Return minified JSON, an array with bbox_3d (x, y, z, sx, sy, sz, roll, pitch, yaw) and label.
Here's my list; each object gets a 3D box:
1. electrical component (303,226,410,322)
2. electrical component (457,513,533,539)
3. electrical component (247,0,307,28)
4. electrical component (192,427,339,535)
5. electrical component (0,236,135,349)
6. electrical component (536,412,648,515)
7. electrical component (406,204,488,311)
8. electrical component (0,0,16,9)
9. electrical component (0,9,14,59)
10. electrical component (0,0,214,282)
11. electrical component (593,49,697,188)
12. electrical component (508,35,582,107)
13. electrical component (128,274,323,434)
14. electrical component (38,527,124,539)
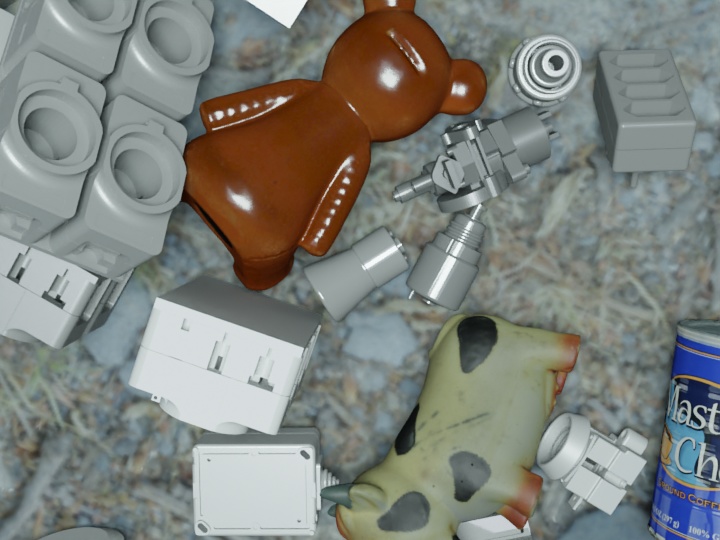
[{"bbox_3d":[0.000,0.000,0.725,0.065,0.044,0.044,-32,94,0],"label":"electrical component"},{"bbox_3d":[0.059,0.207,0.732,0.121,0.063,0.078,-12,95,3],"label":"electrical component"},{"bbox_3d":[-0.035,-0.254,0.638,0.105,0.060,0.186,32,103,-9],"label":"electrical component"},{"bbox_3d":[-0.062,0.141,0.730,0.096,0.061,0.061,0,96,2],"label":"electrical component"},{"bbox_3d":[-0.250,-0.022,0.697,0.186,0.105,0.060,30,96,-1],"label":"electrical component"},{"bbox_3d":[0.154,0.128,0.730,0.055,0.048,0.066,31,96,-9],"label":"electrical component"},{"bbox_3d":[0.062,-0.009,0.721,0.040,0.040,0.078,27,95,-1],"label":"electrical component"},{"bbox_3d":[-0.265,-0.217,0.711,0.099,0.064,0.099,0,110,0],"label":"electrical component"},{"bbox_3d":[-0.247,-0.116,0.672,0.078,0.113,0.057,26,129,-33],"label":"electrical component"},{"bbox_3d":[-0.157,-0.102,0.642,0.105,0.060,0.186,25,59,-32],"label":"electrical component"},{"bbox_3d":[0.181,-0.089,0.698,0.047,0.083,0.075,-2,134,2],"label":"electrical component"},{"bbox_3d":[0.122,-0.131,0.696,0.048,0.062,0.048,0,96,2],"label":"electrical component"},{"bbox_3d":[-0.080,0.052,0.677,0.089,0.150,0.061,19,95,1],"label":"electrical component"},{"bbox_3d":[-0.197,0.212,0.733,0.080,0.080,0.051,-9,100,3],"label":"electrical component"}]
